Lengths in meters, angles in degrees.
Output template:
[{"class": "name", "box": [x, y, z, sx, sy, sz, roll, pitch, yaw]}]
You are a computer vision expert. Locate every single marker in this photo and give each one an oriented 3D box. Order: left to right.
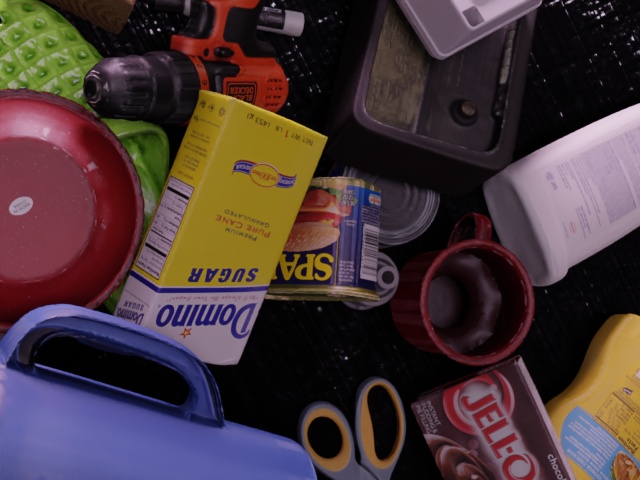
[{"class": "marker", "box": [-0.072, -0.173, 0.808, 0.121, 0.020, 0.020, 7, 85, -18]}]

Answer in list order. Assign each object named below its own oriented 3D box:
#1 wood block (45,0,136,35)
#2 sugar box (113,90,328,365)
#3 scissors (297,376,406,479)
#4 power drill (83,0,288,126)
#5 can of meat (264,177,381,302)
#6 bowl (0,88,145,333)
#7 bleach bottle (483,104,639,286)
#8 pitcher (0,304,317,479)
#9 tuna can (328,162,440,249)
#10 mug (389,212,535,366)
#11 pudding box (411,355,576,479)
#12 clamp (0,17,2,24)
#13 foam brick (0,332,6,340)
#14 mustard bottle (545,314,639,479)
[{"class": "wood block", "box": [-0.137, -0.264, 0.756, 0.090, 0.090, 0.206, 25, 80, -14]}, {"class": "sugar box", "box": [-0.068, -0.005, 0.728, 0.093, 0.048, 0.176, 17, 94, -43]}, {"class": "scissors", "box": [0.027, 0.206, 0.819, 0.096, 0.016, 0.202, 3, 85, -16]}, {"class": "power drill", "box": [-0.080, -0.170, 0.722, 0.184, 0.057, 0.188, -12, 117, -55]}, {"class": "can of meat", "box": [-0.005, 0.001, 0.778, 0.057, 0.102, 0.084, 15, 77, -55]}, {"class": "bowl", "box": [-0.190, -0.019, 0.678, 0.162, 0.055, 0.162, 0, 90, -15]}, {"class": "bleach bottle", "box": [0.261, -0.056, 0.887, 0.250, 0.068, 0.102, -24, 95, -20]}, {"class": "pitcher", "box": [-0.121, 0.150, 0.688, 0.242, 0.149, 0.145, 19, 49, -30]}, {"class": "tuna can", "box": [0.049, -0.036, 0.831, 0.086, 0.034, 0.086, 1, 86, -18]}, {"class": "mug", "box": [0.106, 0.036, 0.820, 0.093, 0.082, 0.117, 12, 83, -17]}, {"class": "pudding box", "box": [0.134, 0.156, 0.817, 0.090, 0.039, 0.113, -26, 88, 18]}, {"class": "clamp", "box": [-0.310, -0.208, 0.711, 0.209, 0.036, 0.164, -8, 73, -13]}, {"class": "foam brick", "box": [-0.225, 0.049, 0.728, 0.078, 0.053, 0.051, -15, 92, -19]}, {"class": "mustard bottle", "box": [0.224, 0.159, 0.863, 0.096, 0.058, 0.191, 43, 75, -10]}]
